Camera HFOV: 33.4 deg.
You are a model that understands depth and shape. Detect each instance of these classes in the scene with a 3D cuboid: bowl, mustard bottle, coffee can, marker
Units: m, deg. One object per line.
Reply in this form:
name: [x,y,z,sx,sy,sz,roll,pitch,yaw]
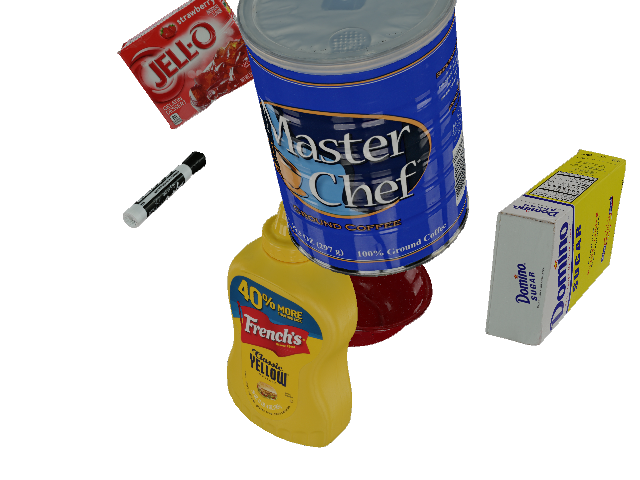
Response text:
bowl: [0.024,0.053,1.033,0.162,0.055,0.162,8,35,-6]
mustard bottle: [-0.020,0.052,0.737,0.096,0.192,0.058,27,43,28]
coffee can: [0.021,-0.066,0.543,0.103,0.102,0.140,0,-43,12]
marker: [-0.153,-0.053,1.063,0.020,0.020,0.121,0,35,37]

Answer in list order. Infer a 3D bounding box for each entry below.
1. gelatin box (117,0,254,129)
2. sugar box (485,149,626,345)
gelatin box: [-0.097,-0.139,0.811,0.089,0.073,0.030,-30,20,11]
sugar box: [0.175,0.001,0.777,0.048,0.093,0.176,13,25,25]
